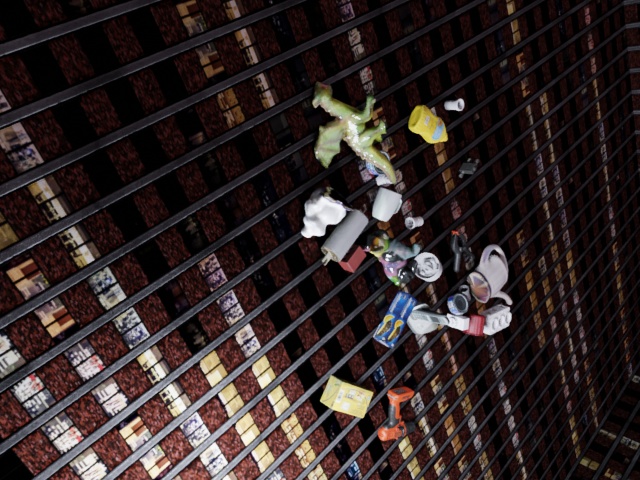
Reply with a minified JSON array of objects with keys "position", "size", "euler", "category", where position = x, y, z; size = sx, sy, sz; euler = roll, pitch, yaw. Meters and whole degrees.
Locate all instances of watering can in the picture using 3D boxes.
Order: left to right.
[{"position":[0.739,0.188,2.200],"size":[0.227,0.104,0.342],"euler":[-35,117,-28],"category":"watering can"}]

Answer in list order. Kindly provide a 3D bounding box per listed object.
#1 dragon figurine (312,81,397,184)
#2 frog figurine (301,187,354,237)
[{"position":[0.090,-0.311,1.613],"size":[0.244,0.123,0.404],"euler":[-27,112,-10],"category":"dragon figurine"},{"position":[0.005,-0.080,1.586],"size":[0.137,0.125,0.157],"euler":[13,126,-48],"category":"frog figurine"}]
